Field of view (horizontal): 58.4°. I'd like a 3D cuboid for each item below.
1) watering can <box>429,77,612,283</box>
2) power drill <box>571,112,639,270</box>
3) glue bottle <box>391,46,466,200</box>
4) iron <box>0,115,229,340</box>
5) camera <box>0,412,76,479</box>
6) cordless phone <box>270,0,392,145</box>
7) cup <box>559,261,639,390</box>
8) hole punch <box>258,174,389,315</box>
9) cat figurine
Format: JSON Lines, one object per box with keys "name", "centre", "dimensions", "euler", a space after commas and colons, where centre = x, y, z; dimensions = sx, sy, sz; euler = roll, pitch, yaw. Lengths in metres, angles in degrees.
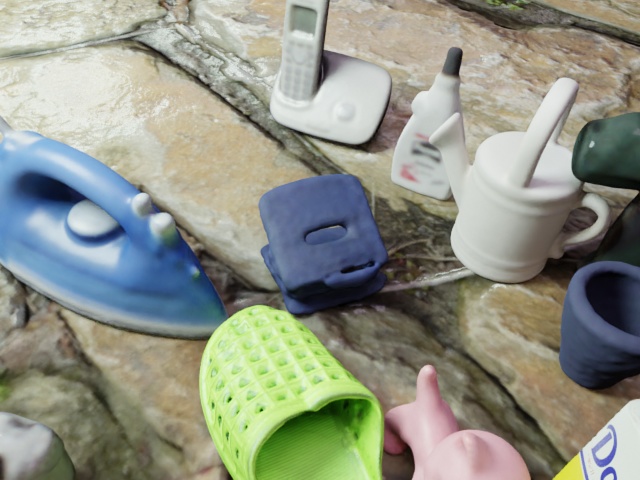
{"name": "watering can", "centre": [0.184, -0.061, 0.536], "dimensions": [0.172, 0.194, 0.101], "euler": [12, 45, 8]}
{"name": "power drill", "centre": [0.326, -0.024, 0.501], "dimensions": [0.229, 0.208, 0.075], "euler": [13, 46, 8]}
{"name": "glue bottle", "centre": [0.124, -0.124, 0.609], "dimensions": [0.078, 0.173, 0.037], "euler": [19, 47, 14]}
{"name": "iron", "centre": [-0.186, -0.016, 0.497], "dimensions": [0.257, 0.141, 0.119], "euler": [24, 48, 18]}
{"name": "camera", "centre": [-0.246, 0.166, 0.339], "dimensions": [0.136, 0.101, 0.143], "euler": [12, 45, 8]}
{"name": "cordless phone", "centre": [0.016, -0.214, 0.681], "dimensions": [0.147, 0.185, 0.094], "euler": [17, 46, 12]}
{"name": "cup", "centre": [0.249, 0.082, 0.470], "dimensions": [0.117, 0.095, 0.092], "euler": [15, 46, 10]}
{"name": "hole punch", "centre": [0.005, 0.002, 0.531], "dimensions": [0.109, 0.091, 0.101], "euler": [-15, 48, -19]}
{"name": "cat figurine", "centre": [0.090, 0.144, 0.378], "dimensions": [0.067, 0.118, 0.127], "euler": [-9, 47, -13]}
